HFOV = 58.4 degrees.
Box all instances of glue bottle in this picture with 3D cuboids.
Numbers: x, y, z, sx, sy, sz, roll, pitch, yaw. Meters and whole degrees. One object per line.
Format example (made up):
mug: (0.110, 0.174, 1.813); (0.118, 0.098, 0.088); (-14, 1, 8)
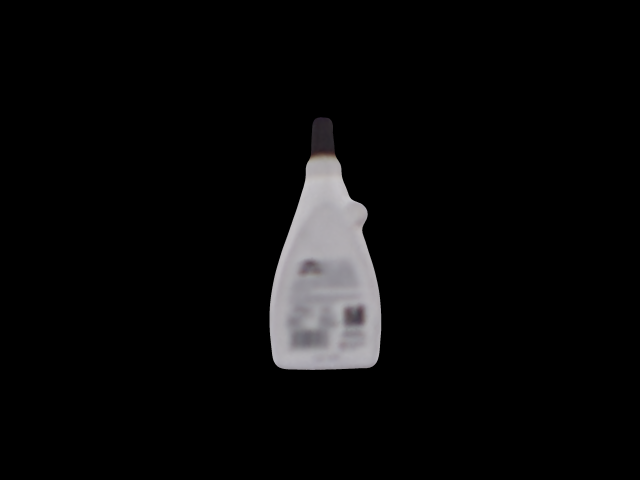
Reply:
glue bottle: (0.004, 0.001, 0.400); (0.078, 0.173, 0.037); (0, 2, -4)
